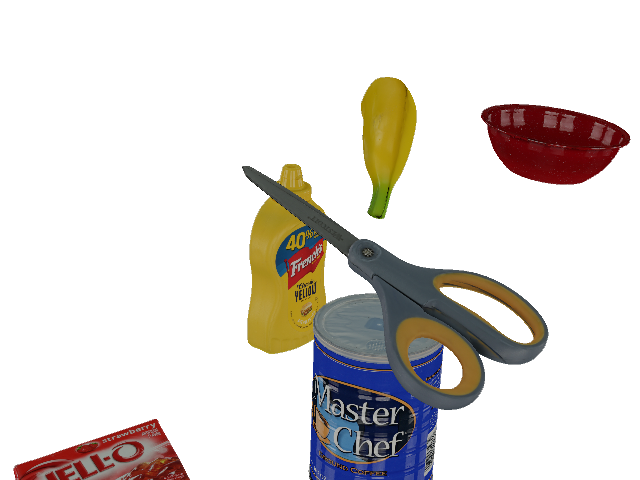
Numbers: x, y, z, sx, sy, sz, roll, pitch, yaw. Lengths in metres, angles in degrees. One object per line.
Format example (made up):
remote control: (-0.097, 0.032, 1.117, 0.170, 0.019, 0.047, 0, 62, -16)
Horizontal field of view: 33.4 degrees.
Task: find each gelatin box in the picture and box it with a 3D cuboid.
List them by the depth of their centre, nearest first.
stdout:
gelatin box: (-0.122, 0.143, 0.604, 0.089, 0.030, 0.073, -15, 28, -20)

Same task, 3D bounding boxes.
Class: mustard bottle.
mustard bottle: (-0.032, 0.014, 1.095, 0.058, 0.192, 0.096, 20, 29, 37)

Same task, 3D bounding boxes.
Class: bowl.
bowl: (0.252, -0.102, 1.171, 0.162, 0.055, 0.162, 6, 22, -3)

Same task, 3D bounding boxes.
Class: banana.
banana: (0.046, -0.088, 0.802, 0.037, 0.070, 0.197, 24, 25, -8)

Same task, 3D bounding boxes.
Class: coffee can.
coffee can: (0.043, 0.127, 0.845, 0.103, 0.140, 0.103, 1, 24, -1)

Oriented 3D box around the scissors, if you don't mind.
scissors: (0.023, 0.026, 0.582, 0.202, 0.016, 0.096, 24, 51, 14)
